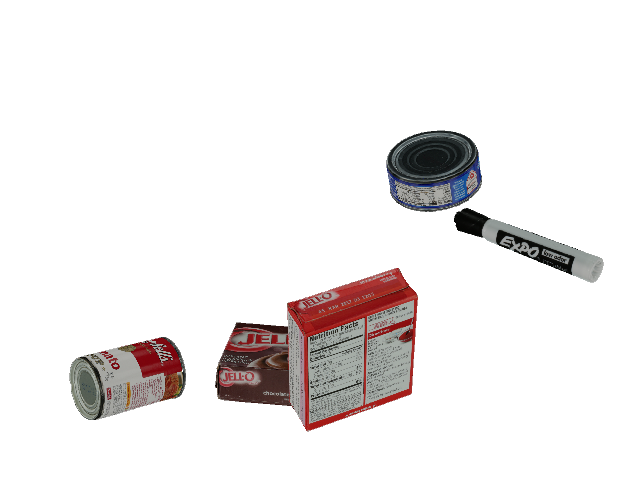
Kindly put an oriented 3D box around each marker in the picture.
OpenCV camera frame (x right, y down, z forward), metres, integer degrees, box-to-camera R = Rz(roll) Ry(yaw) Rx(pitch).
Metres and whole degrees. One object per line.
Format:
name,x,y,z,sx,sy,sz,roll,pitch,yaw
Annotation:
marker,0.149,0.001,0.783,0.121,0.020,0.020,24,15,37

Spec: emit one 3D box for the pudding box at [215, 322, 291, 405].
pudding box,-0.026,0.106,0.915,0.113,0.039,0.090,6,20,4

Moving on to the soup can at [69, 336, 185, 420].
soup can,-0.202,0.144,1.117,0.102,0.068,0.069,-11,7,-40

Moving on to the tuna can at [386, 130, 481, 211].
tuna can,0.104,-0.065,0.979,0.086,0.034,0.086,-9,37,6

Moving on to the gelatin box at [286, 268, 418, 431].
gelatin box,0.018,0.065,0.636,0.073,0.089,0.030,-17,43,-18
